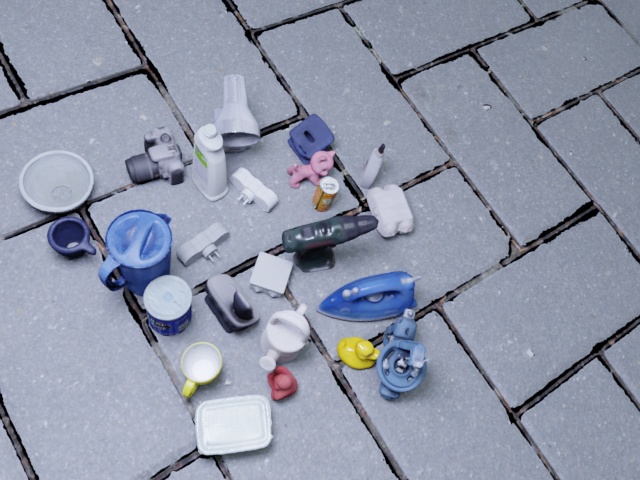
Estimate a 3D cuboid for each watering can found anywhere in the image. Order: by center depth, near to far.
[{"bbox_3d":[-0.076,0.219,1.304,0.101,0.194,0.173,12,64,-7],"label":"watering can"}]

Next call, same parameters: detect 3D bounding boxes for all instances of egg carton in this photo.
[{"bbox_3d":[0.191,-0.080,1.569,0.107,0.069,0.150,-13,70,-18],"label":"egg carton"}]

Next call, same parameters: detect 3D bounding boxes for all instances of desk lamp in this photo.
[{"bbox_3d":[-0.226,-0.314,1.494,0.118,0.213,0.203,-2,67,-14],"label":"desk lamp"}]

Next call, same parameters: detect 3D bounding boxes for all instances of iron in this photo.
[{"bbox_3d":[0.125,0.132,1.419,0.259,0.141,0.118,-9,69,-17],"label":"iron"}]

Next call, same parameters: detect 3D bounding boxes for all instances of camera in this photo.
[{"bbox_3d":[-0.428,-0.212,1.464,0.137,0.100,0.143,-19,72,-20],"label":"camera"}]

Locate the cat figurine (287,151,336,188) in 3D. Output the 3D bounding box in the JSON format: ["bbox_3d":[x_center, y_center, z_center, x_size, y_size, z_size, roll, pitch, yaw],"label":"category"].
[{"bbox_3d":[-0.018,-0.199,1.546,0.128,0.117,0.067,-10,69,-17],"label":"cat figurine"}]

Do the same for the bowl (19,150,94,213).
[{"bbox_3d":[-0.633,-0.130,1.393,0.167,0.074,0.167,5,66,-11],"label":"bowl"}]

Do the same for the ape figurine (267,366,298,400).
[{"bbox_3d":[-0.085,0.328,1.311,0.076,0.092,0.078,25,63,-1],"label":"ape figurine"}]

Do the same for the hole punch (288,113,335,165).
[{"bbox_3d":[-0.025,-0.279,1.594,0.101,0.091,0.108,-32,77,-23],"label":"hole punch"}]

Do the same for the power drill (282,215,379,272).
[{"bbox_3d":[0.013,0.005,1.412,0.230,0.208,0.075,-10,69,-17],"label":"power drill"}]

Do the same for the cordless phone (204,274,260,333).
[{"bbox_3d":[-0.200,0.129,1.320,0.094,0.185,0.147,-37,79,-24],"label":"cordless phone"}]

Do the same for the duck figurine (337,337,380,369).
[{"bbox_3d":[0.096,0.266,1.384,0.104,0.086,0.077,22,63,-3],"label":"duck figurine"}]

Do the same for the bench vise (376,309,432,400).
[{"bbox_3d":[0.191,0.254,1.337,0.122,0.219,0.207,0,67,-13],"label":"bench vise"}]

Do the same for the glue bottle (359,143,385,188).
[{"bbox_3d":[0.148,-0.213,1.560,0.037,0.173,0.078,15,64,-6],"label":"glue bottle"}]

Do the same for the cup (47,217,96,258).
[{"bbox_3d":[-0.566,0.011,1.336,0.117,0.095,0.092,32,63,2],"label":"cup"}]
